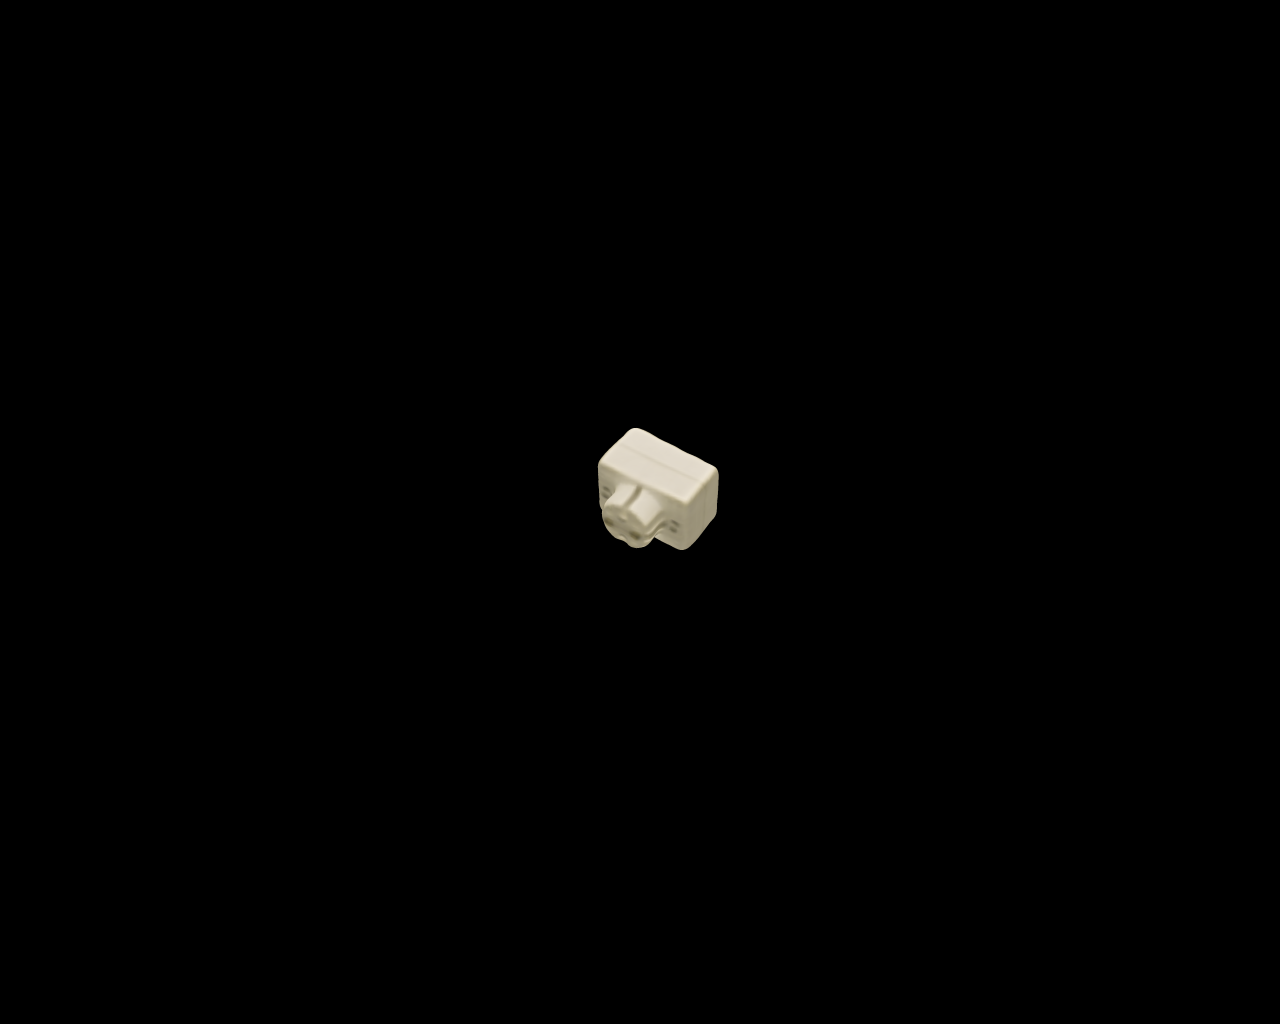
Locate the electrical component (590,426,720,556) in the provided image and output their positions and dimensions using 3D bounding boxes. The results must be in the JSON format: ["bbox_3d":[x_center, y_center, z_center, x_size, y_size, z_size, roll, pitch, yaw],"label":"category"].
[{"bbox_3d":[0.001,-0.003,0.650,0.066,0.047,0.077,27,53,22],"label":"electrical component"}]
